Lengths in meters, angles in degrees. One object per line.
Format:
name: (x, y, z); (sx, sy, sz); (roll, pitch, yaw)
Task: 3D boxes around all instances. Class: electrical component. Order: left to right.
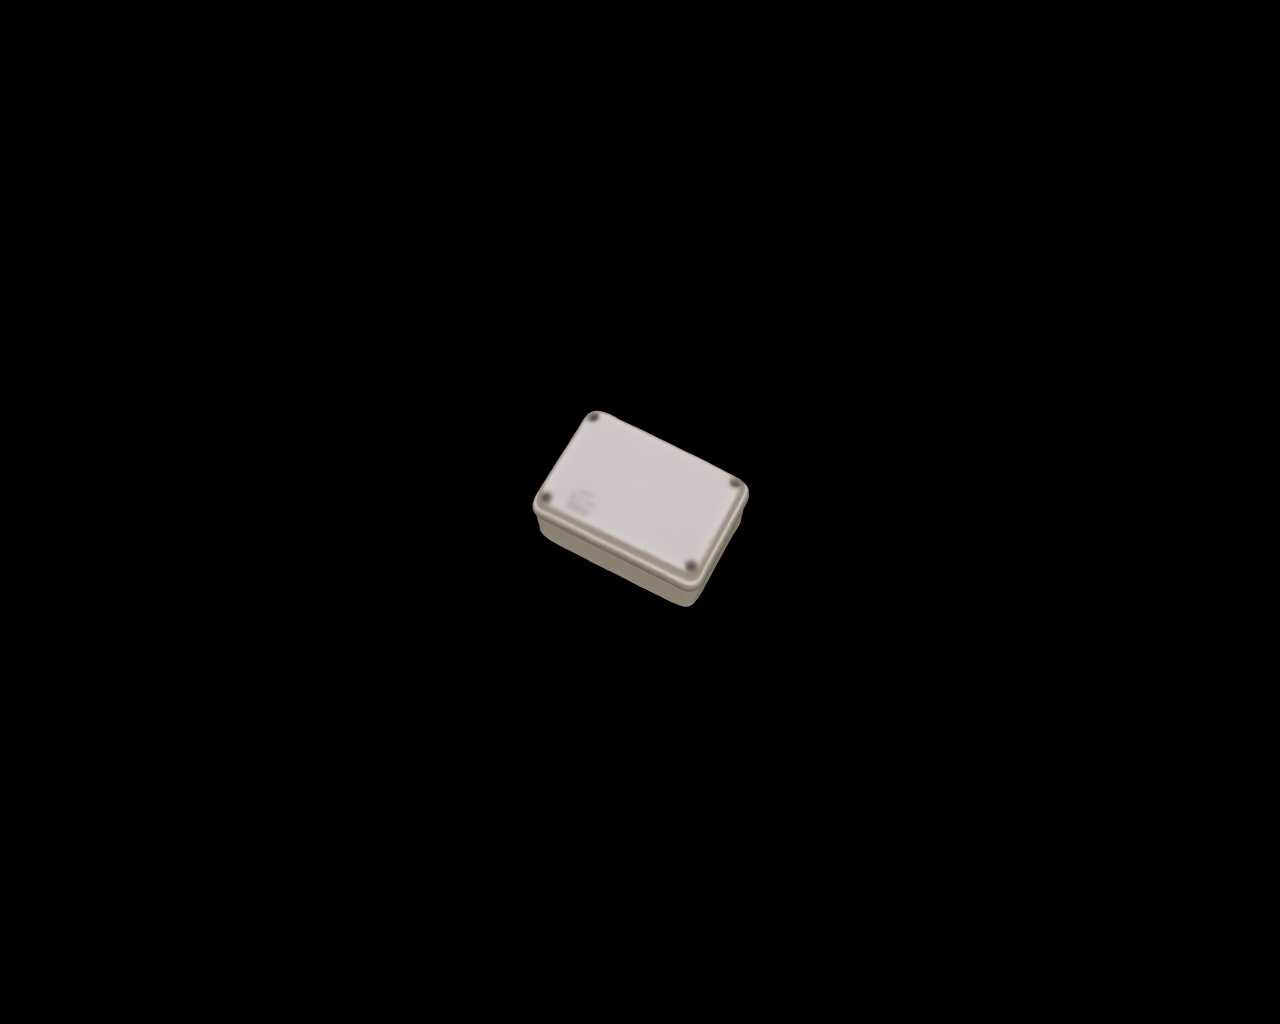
electrical component: (0.001, -0.003, 0.650); (0.113, 0.078, 0.057); (26, -20, 11)
